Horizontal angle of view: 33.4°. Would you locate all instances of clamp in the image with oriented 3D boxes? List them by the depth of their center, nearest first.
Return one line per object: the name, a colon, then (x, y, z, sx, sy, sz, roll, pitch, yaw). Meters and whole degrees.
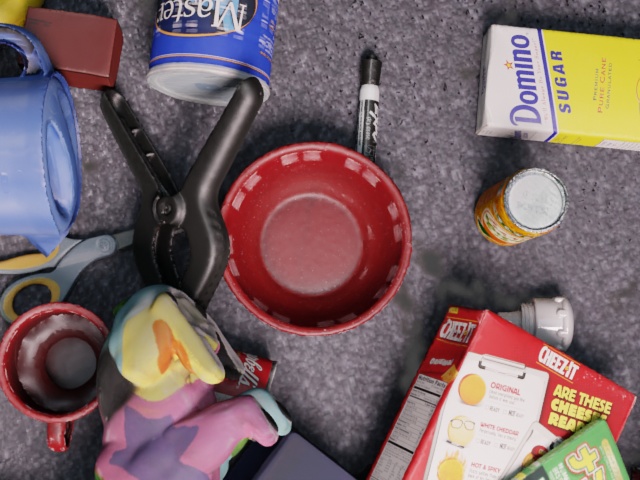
clamp: (-0.106, -0.031, 0.859, 0.165, 0.036, 0.210, -7, 88, 35)

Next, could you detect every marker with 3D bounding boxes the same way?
marker: (0.042, -0.102, 0.930, 0.020, 0.020, 0.121, 4, 83, -3)

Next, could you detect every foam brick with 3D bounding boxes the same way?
foam brick: (-0.210, -0.162, 0.908, 0.078, 0.051, 0.053, 9, 82, -2)

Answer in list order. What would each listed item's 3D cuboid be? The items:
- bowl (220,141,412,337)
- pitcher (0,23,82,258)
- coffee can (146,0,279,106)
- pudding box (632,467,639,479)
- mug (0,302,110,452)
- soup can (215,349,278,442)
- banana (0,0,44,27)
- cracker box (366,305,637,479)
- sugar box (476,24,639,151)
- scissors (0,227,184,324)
bowl: (-0.006, 0.001, 0.896, 0.162, 0.055, 0.162, 0, 83, -3)
pitcher: (-0.320, -0.075, 0.854, 0.243, 0.145, 0.149, -2, 59, 0)
coffee can: (-0.086, -0.193, 0.892, 0.103, 0.103, 0.140, 6, 83, -2)
pudding box: (0.319, 0.239, 0.892, 0.113, 0.039, 0.090, 5, 81, -4)
mug: (-0.205, 0.111, 0.859, 0.093, 0.081, 0.117, 0, 83, -3)
soup can: (-0.092, 0.118, 0.871, 0.102, 0.068, 0.068, 16, 82, -1)
banana: (-0.311, -0.188, 0.916, 0.197, 0.037, 0.070, -29, 68, -7)
cracker box: (0.133, 0.182, 0.853, 0.164, 0.072, 0.213, 30, 81, -20)
sugar box: (0.229, -0.131, 0.929, 0.176, 0.048, 0.093, 5, 83, -3)
scissors: (-0.189, 0.025, 0.904, 0.201, 0.016, 0.096, 0, 85, -3)
